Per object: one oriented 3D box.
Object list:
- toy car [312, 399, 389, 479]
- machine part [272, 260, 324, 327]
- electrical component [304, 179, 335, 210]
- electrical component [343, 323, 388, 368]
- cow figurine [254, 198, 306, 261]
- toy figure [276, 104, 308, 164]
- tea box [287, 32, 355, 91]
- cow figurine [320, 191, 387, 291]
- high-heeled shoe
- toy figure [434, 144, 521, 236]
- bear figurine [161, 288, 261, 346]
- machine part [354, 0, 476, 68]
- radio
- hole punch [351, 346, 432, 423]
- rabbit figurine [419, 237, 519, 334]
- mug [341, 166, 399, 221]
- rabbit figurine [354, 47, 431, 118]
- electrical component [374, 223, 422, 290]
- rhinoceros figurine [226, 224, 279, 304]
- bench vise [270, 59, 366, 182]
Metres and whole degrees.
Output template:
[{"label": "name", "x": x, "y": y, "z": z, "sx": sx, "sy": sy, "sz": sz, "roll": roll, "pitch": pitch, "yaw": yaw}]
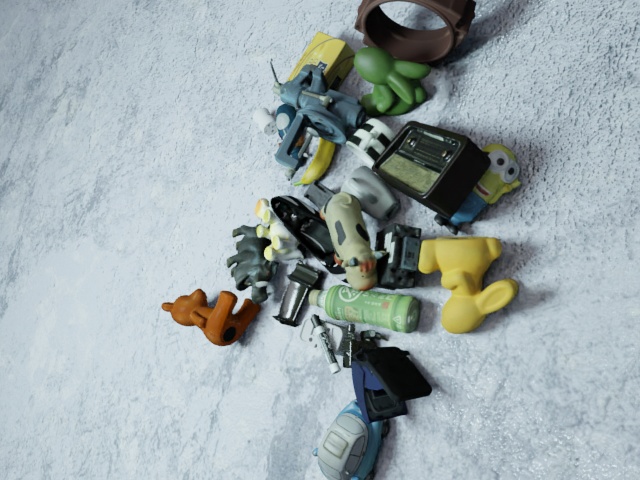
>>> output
[{"label": "toy car", "x": 0.050, "y": 0.371, "z": 0.965, "sx": 0.109, "sy": 0.103, "sz": 0.161, "roll": 26, "pitch": 92, "yaw": 33}, {"label": "machine part", "x": -0.047, "y": 0.117, "z": 1.139, "sx": 0.084, "sy": 0.039, "sz": 0.139, "roll": 25, "pitch": 88, "yaw": 29}, {"label": "electrical component", "x": 0.028, "y": -0.071, "z": 1.127, "sx": 0.119, "sy": 0.074, "sz": 0.047, "roll": 39, "pitch": 98, "yaw": 37}, {"label": "electrical component", "x": 0.085, "y": 0.213, "z": 1.015, "sx": 0.045, "sy": 0.078, "sz": 0.102, "roll": -18, "pitch": 59, "yaw": 52}, {"label": "cow figurine", "x": -0.085, "y": -0.026, "z": 1.178, "sx": 0.068, "sy": 0.098, "sz": 0.167, "roll": -56, "pitch": 41, "yaw": 35}, {"label": "toy figure", "x": -0.070, "y": -0.241, "z": 1.251, "sx": 0.064, "sy": 0.058, "sz": 0.154, "roll": -41, "pitch": 54, "yaw": 54}, {"label": "tea box", "x": -0.003, "y": -0.382, "z": 1.245, "sx": 0.098, "sy": 0.068, "sz": 0.169, "roll": 34, "pitch": 93, "yaw": 34}, {"label": "cow figurine", "x": 0.063, "y": 0.001, "z": 1.005, "sx": 0.085, "sy": 0.127, "sz": 0.195, "roll": -13, "pitch": 74, "yaw": -9}, {"label": "high-heeled shoe", "x": -0.002, "y": -0.003, "z": 1.081, "sx": 0.086, "sy": 0.145, "sz": 0.249, "roll": -50, "pitch": 55, "yaw": 6}, {"label": "toy figure", "x": 0.280, "y": -0.096, "z": 0.979, "sx": 0.180, "sy": 0.082, "sz": 0.089, "roll": -50, "pitch": 37, "yaw": 15}, {"label": "bear figurine", "x": -0.251, "y": 0.154, "z": 1.206, "sx": 0.196, "sy": 0.120, "sz": 0.132, "roll": 26, "pitch": 86, "yaw": 39}, {"label": "machine part", "x": 0.181, "y": -0.434, "z": 1.049, "sx": 0.201, "sy": 0.201, "sz": 0.087, "roll": 149, "pitch": 141, "yaw": -72}, {"label": "radio", "x": 0.198, "y": -0.138, "z": 0.989, "sx": 0.131, "sy": 0.073, "sz": 0.230, "roll": -52, "pitch": 29, "yaw": 5}, {"label": "hole punch", "x": 0.115, "y": 0.254, "z": 0.950, "sx": 0.116, "sy": 0.142, "sz": 0.092, "roll": 56, "pitch": 128, "yaw": 37}, {"label": "rabbit figurine", "x": 0.260, "y": 0.080, "z": 0.938, "sx": 0.163, "sy": 0.122, "sz": 0.173, "roll": 3, "pitch": 91, "yaw": 22}, {"label": "mug", "x": 0.103, "y": -0.090, "z": 1.075, "sx": 0.107, "sy": 0.109, "sz": 0.081, "roll": 42, "pitch": 96, "yaw": 21}, {"label": "rabbit figurine", "x": 0.135, "y": -0.317, "z": 1.080, "sx": 0.159, "sy": 0.170, "sz": 0.121, "roll": 26, "pitch": 90, "yaw": 35}, {"label": "electrical component", "x": 0.142, "y": 0.033, "z": 0.995, "sx": 0.058, "sy": 0.134, "sz": 0.115, "roll": 9, "pitch": 81, "yaw": -11}, {"label": "rhinoceros figurine", "x": -0.147, "y": 0.052, "z": 1.186, "sx": 0.112, "sy": 0.073, "sz": 0.190, "roll": -3, "pitch": 54, "yaw": -3}, {"label": "bench vise", "x": -0.032, "y": -0.245, "z": 1.130, "sx": 0.224, "sy": 0.129, "sz": 0.240, "roll": 26, "pitch": 82, "yaw": 8}]
